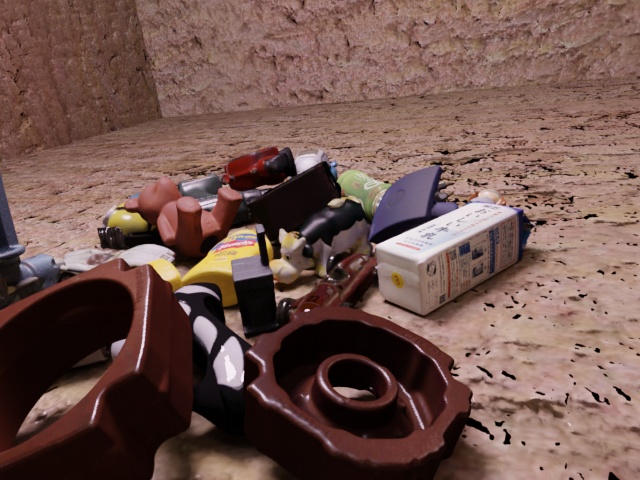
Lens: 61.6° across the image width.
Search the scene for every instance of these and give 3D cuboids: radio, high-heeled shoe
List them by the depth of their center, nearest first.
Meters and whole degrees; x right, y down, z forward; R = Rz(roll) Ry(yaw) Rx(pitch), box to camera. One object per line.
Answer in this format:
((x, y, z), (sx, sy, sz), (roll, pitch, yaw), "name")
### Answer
((-0.084, 0.101, 0.555), (0.145, 0.086, 0.249), (-5, 26, 4), "high-heeled shoe")
((-0.034, -0.074, 0.913), (0.131, 0.073, 0.230), (-28, 9, 8), "radio")

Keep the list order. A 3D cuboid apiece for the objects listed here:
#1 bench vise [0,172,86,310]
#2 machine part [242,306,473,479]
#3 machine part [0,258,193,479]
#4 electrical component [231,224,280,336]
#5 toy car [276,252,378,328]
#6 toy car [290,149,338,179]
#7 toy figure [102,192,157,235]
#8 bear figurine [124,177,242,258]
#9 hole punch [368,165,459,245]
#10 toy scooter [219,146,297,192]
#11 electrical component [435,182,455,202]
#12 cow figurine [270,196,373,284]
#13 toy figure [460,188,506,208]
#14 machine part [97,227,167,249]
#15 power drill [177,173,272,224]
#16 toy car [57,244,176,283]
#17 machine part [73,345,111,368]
((-0.416, 0.006, 0.691), (0.129, 0.240, 0.223), (0, 12, 26), "bench vise")
((0.027, 0.122, 0.421), (0.179, 0.056, 0.179), (9, 26, -4), "machine part")
((-0.210, 0.122, 0.447), (0.201, 0.087, 0.202), (-24, 34, 2), "machine part")
((-0.080, 0.045, 0.642), (0.048, 0.119, 0.075), (-12, 23, -9), "electrical component")
((0.025, 0.057, 0.666), (0.089, 0.053, 0.202), (0, 23, 29), "toy car")
((-0.021, -0.140, 1.140), (0.109, 0.102, 0.162), (-5, 18, 12), "toy car")
((-0.355, -0.049, 1.066), (0.089, 0.082, 0.180), (-4, 18, 19), "toy figure")
((-0.240, -0.060, 0.917), (0.120, 0.131, 0.196), (-18, 48, -43), "bear figurine")
((0.129, -0.040, 0.772), (0.116, 0.092, 0.142), (-1, 50, 28), "hole punch")
((-0.118, -0.133, 1.024), (0.135, 0.075, 0.184), (-16, 8, 6), "toy scooter")
((0.199, -0.073, 0.951), (0.078, 0.045, 0.102), (0, 22, 18), "electrical component")
((-0.001, -0.001, 0.767), (0.167, 0.098, 0.068), (-23, 31, -34), "cow figurine")
((0.259, -0.046, 0.842), (0.057, 0.064, 0.154), (-50, -8, 37), "toy figure")
((-0.321, -0.001, 0.933), (0.084, 0.039, 0.139), (5, -1, 22), "machine part")
((-0.202, -0.077, 1.098), (0.232, 0.085, 0.207), (-19, 30, -22), "power drill")
((-0.325, 0.042, 0.840), (0.202, 0.056, 0.073), (-5, 20, 11), "toy car")
((-0.329, 0.117, 0.609), (0.243, 0.079, 0.079), (-13, 21, -9), "machine part")
